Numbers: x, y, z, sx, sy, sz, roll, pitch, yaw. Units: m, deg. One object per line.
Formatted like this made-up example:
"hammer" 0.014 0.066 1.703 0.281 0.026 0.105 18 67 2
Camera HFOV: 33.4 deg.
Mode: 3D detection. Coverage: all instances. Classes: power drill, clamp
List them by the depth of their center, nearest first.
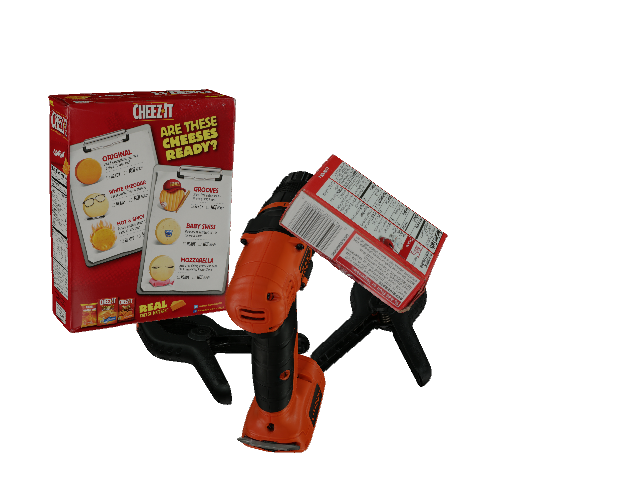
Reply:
"power drill" -0.029 0.058 0.845 0.057 0.188 0.184 5 33 12
"clamp" 0.073 0.080 1.083 0.120 0.171 0.039 16 -38 16
"clamp" -0.139 0.126 1.247 0.210 0.036 0.164 14 24 23

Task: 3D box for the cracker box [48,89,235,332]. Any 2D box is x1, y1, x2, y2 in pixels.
"cracker box" -0.169 -0.032 1.009 0.163 0.214 0.072 -7 19 -31

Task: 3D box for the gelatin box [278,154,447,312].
"gelatin box" 0.027 -0.005 0.623 0.089 0.030 0.073 36 25 0
